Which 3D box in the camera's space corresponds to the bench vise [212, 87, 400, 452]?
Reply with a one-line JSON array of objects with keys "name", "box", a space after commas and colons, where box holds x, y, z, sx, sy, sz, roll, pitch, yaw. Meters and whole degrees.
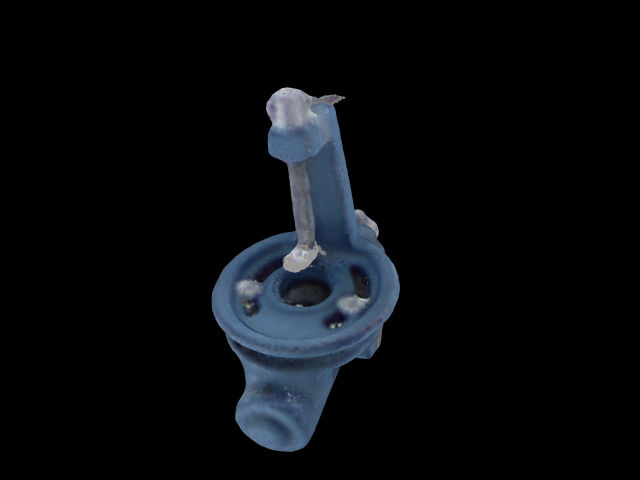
[{"name": "bench vise", "box": [-0.008, 0.001, 0.400, 0.121, 0.220, 0.207, 1, 20, 2]}]
